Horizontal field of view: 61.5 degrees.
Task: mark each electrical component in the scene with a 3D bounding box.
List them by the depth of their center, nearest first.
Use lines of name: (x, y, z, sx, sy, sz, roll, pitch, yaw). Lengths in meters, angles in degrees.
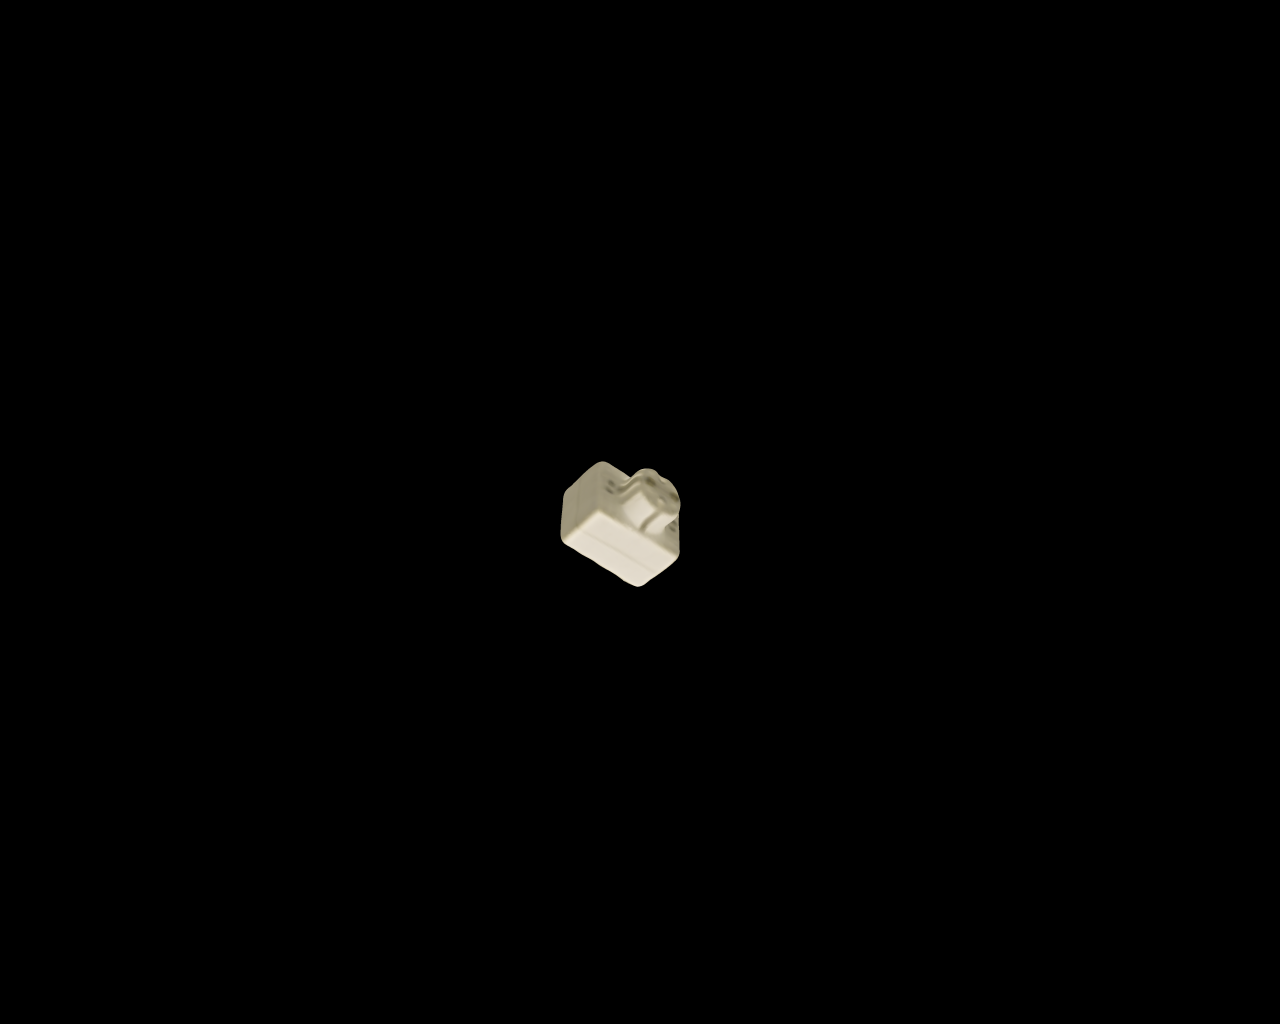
electrical component: (0.001, -0.003, 0.650, 0.065, 0.047, 0.076, 32, -54, -27)
